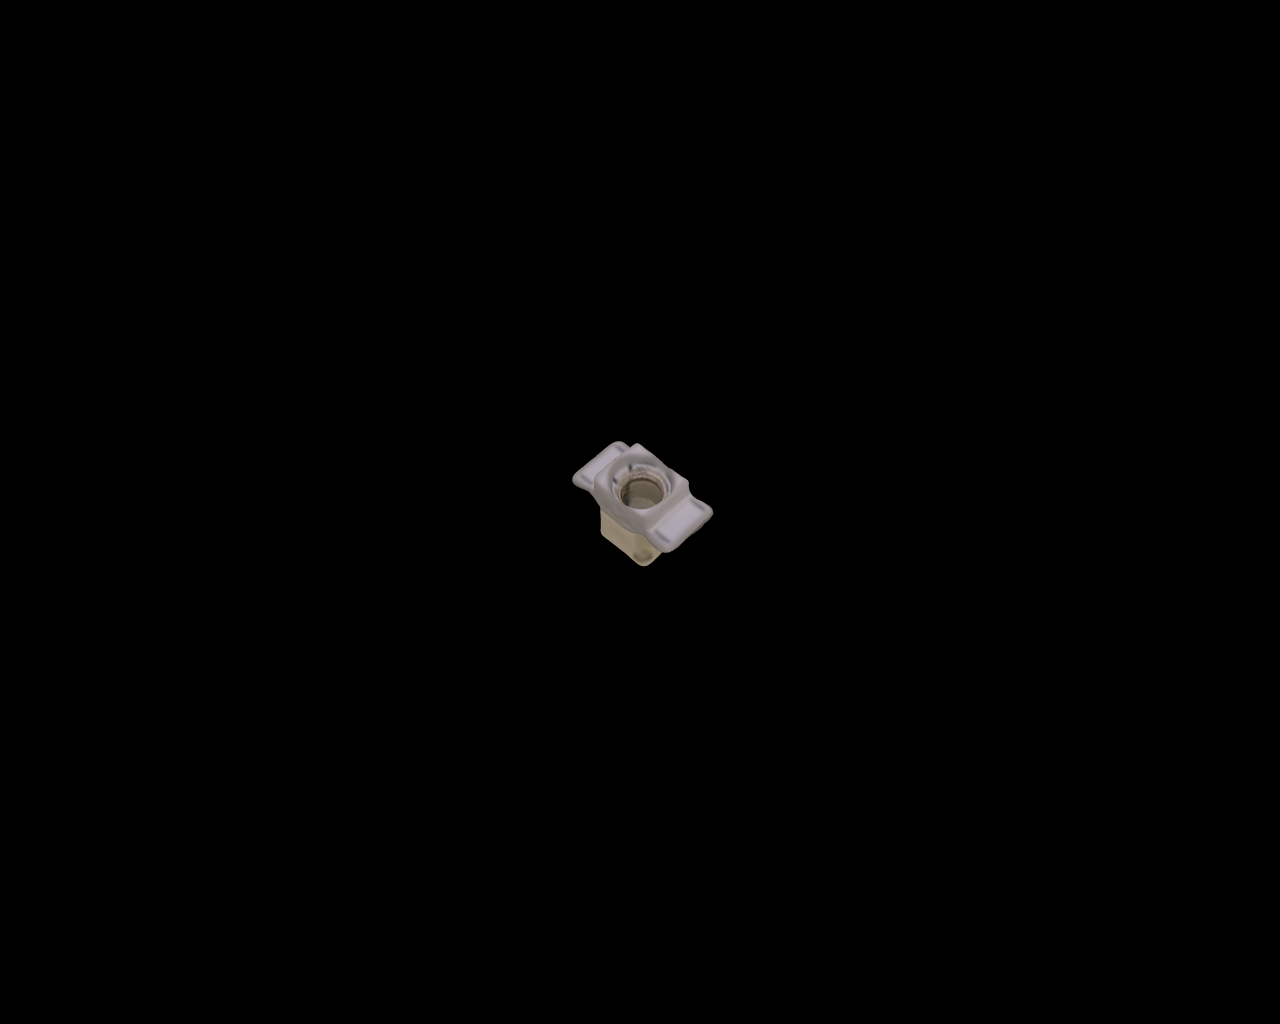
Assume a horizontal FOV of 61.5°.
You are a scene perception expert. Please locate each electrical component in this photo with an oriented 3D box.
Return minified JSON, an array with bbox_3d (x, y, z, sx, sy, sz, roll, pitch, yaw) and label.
[{"bbox_3d":[0.001,-0.003,0.650,0.042,0.063,0.081,-39,63,-24],"label":"electrical component"}]
